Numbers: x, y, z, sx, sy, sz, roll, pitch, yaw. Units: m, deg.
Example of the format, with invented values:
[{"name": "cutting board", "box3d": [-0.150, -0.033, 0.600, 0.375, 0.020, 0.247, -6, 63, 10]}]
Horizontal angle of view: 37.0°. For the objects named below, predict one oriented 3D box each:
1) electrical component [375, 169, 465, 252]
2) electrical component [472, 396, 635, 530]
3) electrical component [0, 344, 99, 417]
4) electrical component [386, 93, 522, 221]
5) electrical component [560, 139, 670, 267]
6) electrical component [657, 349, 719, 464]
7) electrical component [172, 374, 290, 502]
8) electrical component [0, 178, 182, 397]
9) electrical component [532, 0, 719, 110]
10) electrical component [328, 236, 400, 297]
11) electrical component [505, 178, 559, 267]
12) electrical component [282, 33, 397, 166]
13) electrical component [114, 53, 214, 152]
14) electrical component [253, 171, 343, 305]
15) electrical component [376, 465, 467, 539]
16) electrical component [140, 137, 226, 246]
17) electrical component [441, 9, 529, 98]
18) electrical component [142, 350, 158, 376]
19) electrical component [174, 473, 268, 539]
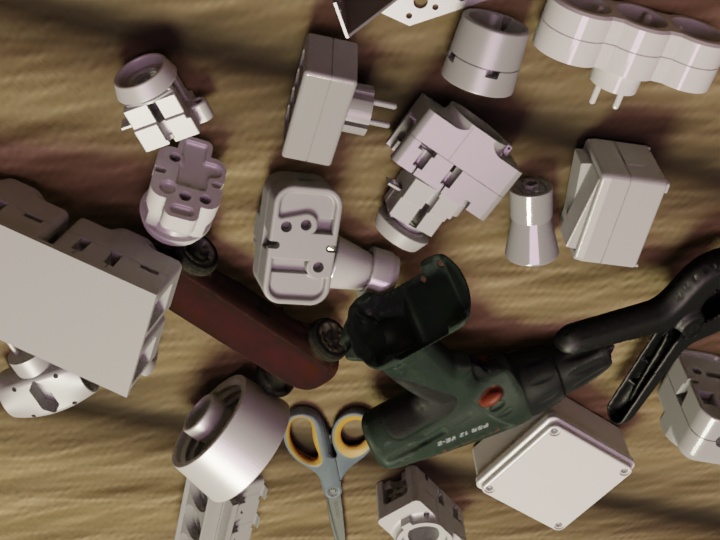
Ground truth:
[{"name": "electrical component", "box3d": [0.044, -0.048, 0.857, 0.066, 0.048, 0.055, 28, 112, -21]}, {"name": "electrical component", "box3d": [0.181, 0.179, 1.018, 0.109, 0.056, 0.108, 31, 118, -22]}, {"name": "electrical component", "box3d": [-0.279, 0.084, 0.934, 0.077, 0.043, 0.079, -18, 123, 10]}, {"name": "electrical component", "box3d": [0.074, -0.090, 0.819, 0.089, 0.050, 0.055, 32, 108, -18]}, {"name": "electrical component", "box3d": [0.194, -0.048, 0.854, 0.061, 0.061, 0.096, 7, 125, -8]}, {"name": "electrical component", "box3d": [0.307, 0.125, 0.962, 0.054, 0.095, 0.059, 11, 124, -11]}, {"name": "electrical component", "box3d": [-0.120, 0.142, 0.948, 0.060, 0.108, 0.108, 41, 114, -20]}, {"name": "electrical component", "box3d": [-0.243, 0.007, 0.843, 0.186, 0.060, 0.105, 24, 123, 2]}, {"name": "electrical component", "box3d": [0.192, -0.152, 0.786, 0.138, 0.052, 0.073, 11, 124, -10]}, {"name": "electrical component", "box3d": [0.000, 0.000, 0.889, 0.055, 0.045, 0.045, 16, 123, -14]}, {"name": "electrical component", "box3d": [0.139, -0.041, 0.870, 0.044, 0.044, 0.065, -6, 120, 1]}, {"name": "electrical component", "box3d": [-0.012, -0.120, 0.791, 0.076, 0.047, 0.083, 10, 137, -10]}, {"name": "electrical component", "box3d": [-0.150, -0.125, 0.792, 0.066, 0.048, 0.055, -18, 132, 9]}, {"name": "electrical component", "box3d": [-0.051, -0.027, 0.848, 0.054, 0.059, 0.095, 4, 108, -18]}, {"name": "electrical component", "box3d": [0.061, 0.246, 1.060, 0.050, 0.055, 0.089, -33, 121, 19]}, {"name": "electrical component", "box3d": [-0.138, -0.055, 0.828, 0.058, 0.078, 0.057, 15, 144, -14]}, {"name": "electrical component", "box3d": [0.092, -0.157, 0.777, 0.055, 0.055, 0.047, 11, 120, -10]}, {"name": "electrical component", "box3d": [-0.208, 0.067, 0.927, 0.062, 0.048, 0.048, -1, 126, 5]}, {"name": "electrical component", "box3d": [-0.135, 0.235, 1.032, 0.063, 0.078, 0.121, -10, 132, -33]}]
